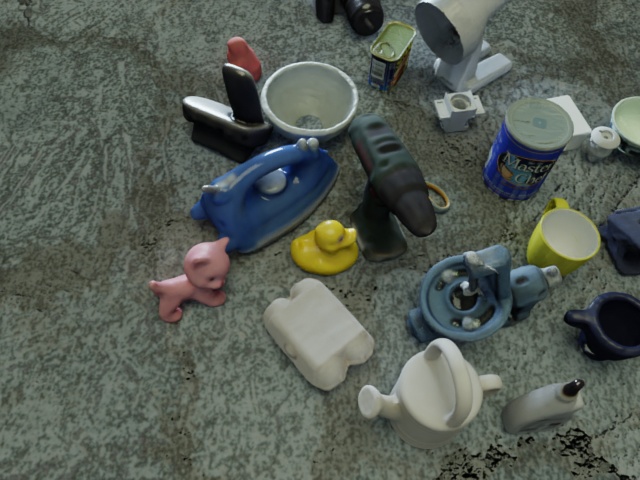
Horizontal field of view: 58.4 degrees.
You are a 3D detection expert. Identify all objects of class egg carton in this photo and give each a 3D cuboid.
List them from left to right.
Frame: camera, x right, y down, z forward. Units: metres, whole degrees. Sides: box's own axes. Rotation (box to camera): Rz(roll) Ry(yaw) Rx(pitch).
[{"bbox_3d":[-0.004,0.128,0.792,0.107,0.069,0.150,-37,68,-21],"label":"egg carton"}]

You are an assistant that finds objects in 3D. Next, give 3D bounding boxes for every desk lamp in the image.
[{"bbox_3d":[0.261,-0.366,1.005,0.203,0.213,0.117,-33,66,-19],"label":"desk lamp"}]

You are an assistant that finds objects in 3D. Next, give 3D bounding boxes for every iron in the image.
[{"bbox_3d":[-0.071,-0.092,0.875,0.259,0.141,0.118,-33,66,-19],"label":"iron"}]

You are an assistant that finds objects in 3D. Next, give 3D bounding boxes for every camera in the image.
[{"bbox_3d":[0.065,-0.475,1.125,0.143,0.101,0.136,-10,61,-8],"label":"camera"}]

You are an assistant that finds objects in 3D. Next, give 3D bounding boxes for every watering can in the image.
[{"bbox_3d":[0.136,0.187,0.691,0.173,0.194,0.100,-28,65,-17],"label":"watering can"}]

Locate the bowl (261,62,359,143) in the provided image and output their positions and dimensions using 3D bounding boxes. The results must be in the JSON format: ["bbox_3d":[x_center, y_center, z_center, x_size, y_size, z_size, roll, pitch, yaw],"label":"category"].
[{"bbox_3d":[-0.018,-0.224,0.992,0.167,0.075,0.167,1,60,-2],"label":"bowl"}]

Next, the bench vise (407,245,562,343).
[{"bbox_3d":[0.223,0.050,0.759,0.208,0.220,0.121,-30,65,-18],"label":"bench vise"}]

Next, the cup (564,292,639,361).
[{"bbox_3d":[0.386,0.129,0.793,0.117,0.095,0.092,9,60,3],"label":"cup"}]

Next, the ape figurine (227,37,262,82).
[{"bbox_3d":[-0.145,-0.329,1.037,0.076,0.092,0.078,28,63,13],"label":"ape figurine"}]

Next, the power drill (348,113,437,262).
[{"bbox_3d":[0.097,-0.058,0.823,0.076,0.208,0.229,-15,62,-10],"label":"power drill"}]

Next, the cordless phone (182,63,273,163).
[{"bbox_3d":[-0.154,-0.227,0.924,0.147,0.185,0.094,21,61,10],"label":"cordless phone"}]

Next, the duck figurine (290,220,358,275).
[{"bbox_3d":[0.008,0.003,0.855,0.104,0.086,0.077,-2,60,-3],"label":"duck figurine"}]

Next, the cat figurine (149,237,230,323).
[{"bbox_3d":[-0.177,0.050,0.802,0.128,0.118,0.067,-21,63,-14],"label":"cat figurine"}]

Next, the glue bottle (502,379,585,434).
[{"bbox_3d":[0.284,0.200,0.702,0.078,0.173,0.037,-4,60,-4],"label":"glue bottle"}]

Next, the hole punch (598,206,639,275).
[{"bbox_3d":[0.502,-0.010,0.880,0.109,0.091,0.101,-9,61,-7],"label":"hole punch"}]
